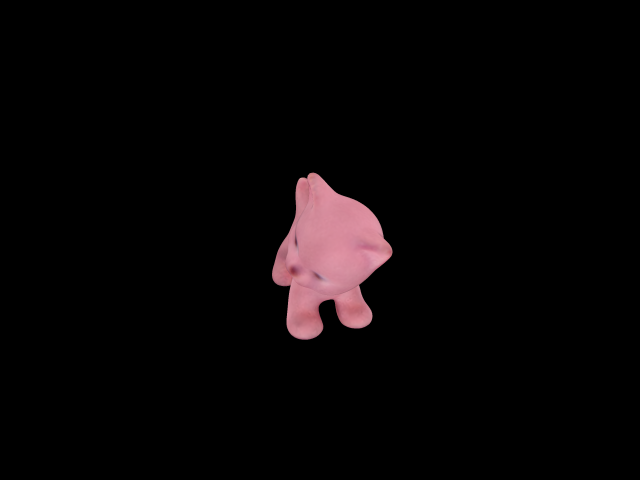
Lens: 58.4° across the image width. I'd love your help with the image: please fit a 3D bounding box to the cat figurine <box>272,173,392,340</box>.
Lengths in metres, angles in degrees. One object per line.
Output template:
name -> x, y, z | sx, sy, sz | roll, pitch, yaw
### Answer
cat figurine -> 0.004, 0.001, 0.400 | 0.067, 0.118, 0.127 | -8, 32, -13
